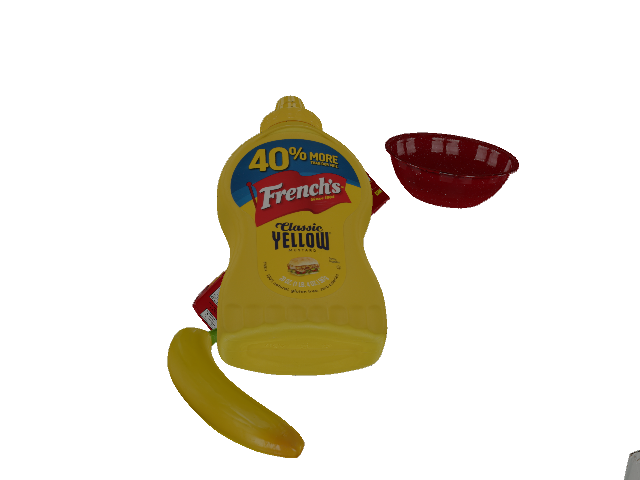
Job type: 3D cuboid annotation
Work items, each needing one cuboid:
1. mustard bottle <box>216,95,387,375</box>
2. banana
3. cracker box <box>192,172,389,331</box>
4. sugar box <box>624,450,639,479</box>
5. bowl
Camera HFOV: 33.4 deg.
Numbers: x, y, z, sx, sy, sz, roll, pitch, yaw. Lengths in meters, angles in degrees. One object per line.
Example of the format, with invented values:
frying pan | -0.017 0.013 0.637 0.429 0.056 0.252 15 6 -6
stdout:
mustard bottle | -0.015 -0.013 0.652 0.096 0.191 0.058 0 -37 -5
banana | -0.079 0.114 0.847 0.069 0.037 0.198 -9 28 -21
cracker box | -0.036 0.012 1.259 0.214 0.072 0.164 -43 -1 29
sugar box | 0.202 0.184 0.499 0.048 0.093 0.176 -9 30 -21
bowl | 0.154 -0.080 1.283 0.162 0.055 0.162 6 23 -3
